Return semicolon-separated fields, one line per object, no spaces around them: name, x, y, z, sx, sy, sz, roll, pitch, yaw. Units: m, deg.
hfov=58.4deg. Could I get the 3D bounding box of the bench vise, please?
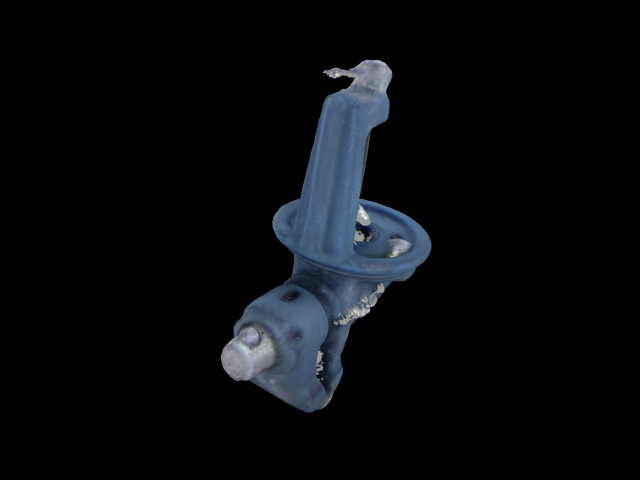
bench vise;0.015;0.003;0.398;0.121;0.220;0.207;9;41;11
